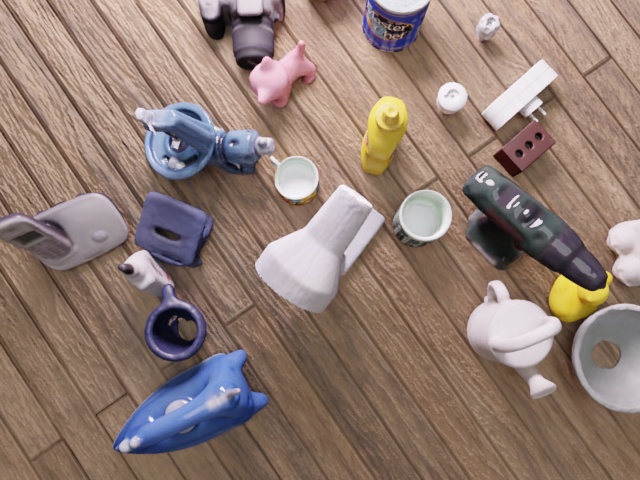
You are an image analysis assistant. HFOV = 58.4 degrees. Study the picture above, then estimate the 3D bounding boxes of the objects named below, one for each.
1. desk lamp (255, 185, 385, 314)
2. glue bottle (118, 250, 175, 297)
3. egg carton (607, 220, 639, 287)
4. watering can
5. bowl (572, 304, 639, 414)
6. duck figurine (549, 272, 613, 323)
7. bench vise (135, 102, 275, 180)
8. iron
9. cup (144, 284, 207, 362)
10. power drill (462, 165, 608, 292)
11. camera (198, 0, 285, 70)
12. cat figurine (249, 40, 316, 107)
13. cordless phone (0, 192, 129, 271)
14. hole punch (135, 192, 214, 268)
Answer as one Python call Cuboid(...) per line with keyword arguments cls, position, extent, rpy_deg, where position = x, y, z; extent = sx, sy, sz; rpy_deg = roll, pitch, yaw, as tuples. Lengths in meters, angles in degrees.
Cuboid(cls="desk lamp", position=(0.008, 0.003, 0.852), extent=(0.118, 0.213, 0.203), rpy_deg=(37, 85, 3))
Cuboid(cls="glue bottle", position=(-0.269, 0.048, 0.864), extent=(0.037, 0.173, 0.078), rpy_deg=(-38, 85, -4))
Cuboid(cls="egg carton", position=(0.547, 0.016, 0.931), extent=(0.150, 0.069, 0.107), rpy_deg=(-9, 84, -2))
Cuboid(cls="watering can", position=(0.297, 0.145, 0.852), extent=(0.101, 0.194, 0.173), rpy_deg=(-42, 86, -4))
Cuboid(cls="bowl", position=(0.471, 0.185, 0.910), extent=(0.167, 0.074, 0.167), rpy_deg=(0, 84, -1))
Cuboid(cls="duck figurine", position=(0.421, 0.087, 0.913), extent=(0.104, 0.086, 0.077), rpy_deg=(-44, 86, -5))
Cuboid(cls="bench vise", position=(-0.180, -0.164, 0.864), extent=(0.207, 0.219, 0.121), rpy_deg=(-15, 84, -2))
Cuboid(cls="iron", position=(-0.213, 0.268, 0.859), extent=(0.258, 0.141, 0.118), rpy_deg=(-28, 85, -3))
Cuboid(cls="cup", position=(-0.220, 0.127, 0.896), extent=(0.091, 0.095, 0.118), rpy_deg=(-14, 84, -2))
Cuboid(cls="power drill", position=(0.301, -0.009, 0.860), extent=(0.229, 0.208, 0.075), rpy_deg=(44, 85, 4))
Cuboid(cls="camera", position=(-0.128, -0.359, 0.944), extent=(0.143, 0.101, 0.137), rpy_deg=(-2, 84, -1))
Cuboid(cls="cat figurine", position=(-0.066, -0.271, 0.928), extent=(0.067, 0.117, 0.128), rpy_deg=(43, 85, 4))
Cuboid(cls="cordless phone", position=(-0.387, -0.021, 0.864), extent=(0.147, 0.185, 0.094), rpy_deg=(-28, 85, -3))
Cuboid(cls="hole punch", position=(-0.233, -0.014, 0.912), extent=(0.108, 0.091, 0.101), rpy_deg=(22, 84, 2))
